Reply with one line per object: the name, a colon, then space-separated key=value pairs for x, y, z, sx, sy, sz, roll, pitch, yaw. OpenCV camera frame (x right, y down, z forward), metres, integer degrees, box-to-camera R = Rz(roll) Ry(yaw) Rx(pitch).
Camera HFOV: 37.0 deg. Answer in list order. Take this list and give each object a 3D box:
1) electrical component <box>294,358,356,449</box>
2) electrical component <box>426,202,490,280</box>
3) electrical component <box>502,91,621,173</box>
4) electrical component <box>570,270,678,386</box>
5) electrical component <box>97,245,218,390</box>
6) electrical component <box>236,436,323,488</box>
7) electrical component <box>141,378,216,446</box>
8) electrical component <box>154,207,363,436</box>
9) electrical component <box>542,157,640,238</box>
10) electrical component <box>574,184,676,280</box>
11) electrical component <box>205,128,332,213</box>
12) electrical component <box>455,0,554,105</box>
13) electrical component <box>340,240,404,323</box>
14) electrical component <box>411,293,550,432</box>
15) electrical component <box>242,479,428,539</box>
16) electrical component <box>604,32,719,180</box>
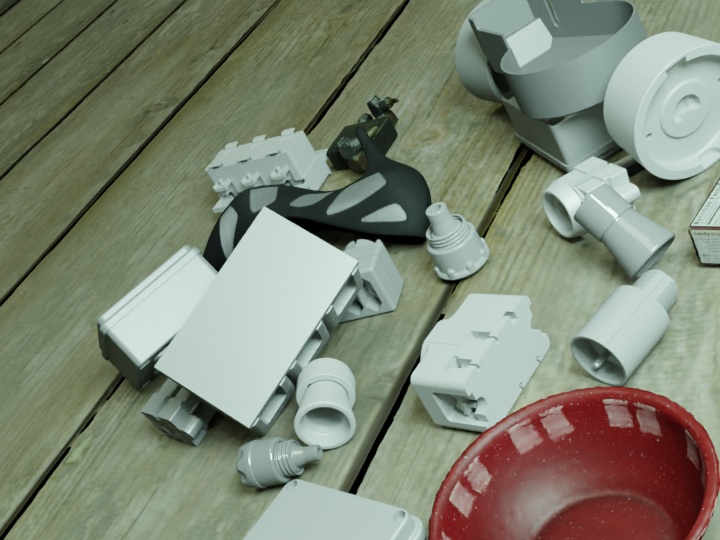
electrical component: x=-0.025 y=0.097 z=0.792 sx=0.045 sy=0.045 sz=0.055 roll=-23 pitch=30 yaw=14
electrical component: x=0.074 y=-0.026 z=0.875 sx=0.048 sy=0.062 sz=0.048 roll=-23 pitch=30 yaw=14
electrical component: x=0.199 y=-0.146 z=0.952 sx=0.109 sy=0.056 sz=0.108 roll=-32 pitch=29 yaw=-3
electrical component: x=0.180 y=0.033 z=0.707 sx=0.081 sy=0.043 sz=0.043 roll=-44 pitch=32 yaw=-23
electrical component: x=-0.174 y=0.044 z=0.951 sx=0.109 sy=0.056 sz=0.108 roll=-43 pitch=-5 yaw=-21
electrical component: x=-0.056 y=0.136 z=0.771 sx=0.061 sy=0.035 sz=0.035 roll=-15 pitch=33 yaw=21
electrical component: x=-0.141 y=0.108 z=0.882 sx=0.066 sy=0.048 sz=0.055 roll=6 pitch=53 yaw=47
electrical component: x=-0.075 y=0.042 z=0.838 sx=0.089 sy=0.061 sz=0.150 roll=30 pitch=78 yaw=14
electrical component: x=0.178 y=-0.056 z=0.845 sx=0.055 sy=0.048 sz=0.066 roll=-29 pitch=28 yaw=-13
electrical component: x=0.186 y=-0.030 z=0.767 sx=0.044 sy=0.044 sz=0.065 roll=-40 pitch=71 yaw=-16
electrical component: x=-0.102 y=-0.106 z=1.158 sx=0.121 sy=0.063 sz=0.078 roll=-8 pitch=36 yaw=35
electrical component: x=0.154 y=-0.210 z=1.046 sx=0.108 sy=0.108 sz=0.060 roll=-37 pitch=36 yaw=-11
electrical component: x=0.000 y=0.000 z=0.917 sx=0.066 sy=0.047 sz=0.076 roll=-14 pitch=33 yaw=26
electrical component: x=0.081 y=0.062 z=0.743 sx=0.056 sy=0.050 sz=0.089 roll=2 pitch=42 yaw=44
electrical component: x=-0.014 y=0.178 z=0.644 sx=0.113 sy=0.057 sz=0.078 roll=4 pitch=44 yaw=45
electrical component: x=0.240 y=-0.131 z=0.831 sx=0.108 sy=0.108 sz=0.060 roll=-34 pitch=37 yaw=-5
